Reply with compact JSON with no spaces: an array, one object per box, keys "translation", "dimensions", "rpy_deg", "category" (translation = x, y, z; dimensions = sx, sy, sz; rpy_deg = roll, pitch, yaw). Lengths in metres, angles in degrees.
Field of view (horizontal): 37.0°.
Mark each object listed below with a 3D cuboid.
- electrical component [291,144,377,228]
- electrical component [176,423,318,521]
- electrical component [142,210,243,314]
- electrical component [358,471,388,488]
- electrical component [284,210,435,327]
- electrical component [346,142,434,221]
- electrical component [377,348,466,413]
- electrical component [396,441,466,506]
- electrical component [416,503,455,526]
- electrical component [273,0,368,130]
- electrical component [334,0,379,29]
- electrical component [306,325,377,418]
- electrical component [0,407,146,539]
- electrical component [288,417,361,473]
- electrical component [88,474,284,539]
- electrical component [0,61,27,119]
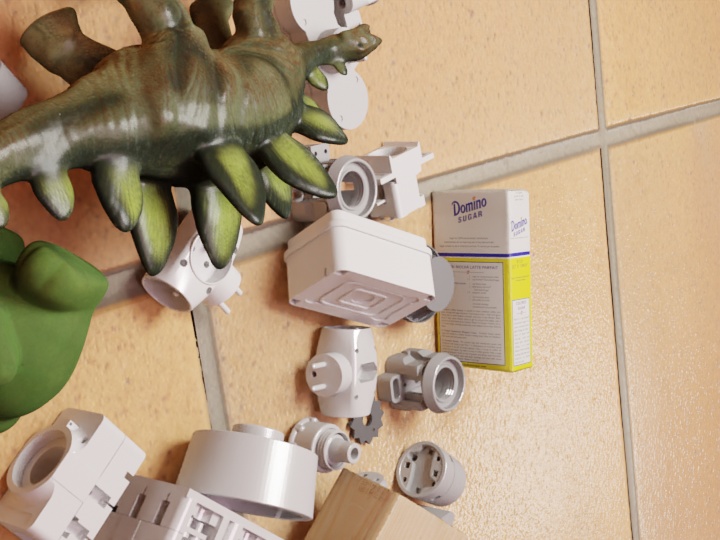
[{"translation":[-0.023,-0.069,0.919],"dimensions":[0.058,0.057,0.078],"rpy_deg":[-21,107,-46],"category":"electrical component"},{"translation":[-0.084,0.152,0.827],"dimensions":[0.108,0.108,0.060],"rpy_deg":[30,63,-45],"category":"electrical component"},{"translation":[-0.117,0.001,0.824],"dimensions":[0.079,0.044,0.077],"rpy_deg":[53,54,-36],"category":"electrical component"},{"translation":[0.006,0.217,0.975],"dimensions":[0.045,0.045,0.055],"rpy_deg":[-23,109,-46],"category":"electrical component"},{"translation":[0.000,0.000,0.915],"dimensions":[0.113,0.078,0.057],"rpy_deg":[17,56,-37],"category":"electrical component"},{"translation":[0.030,-0.082,0.991],"dimensions":[0.081,0.042,0.063],"rpy_deg":[-31,118,-43],"category":"electrical component"},{"translation":[0.063,0.106,1.025],"dimensions":[0.078,0.057,0.058],"rpy_deg":[-17,105,-47],"category":"electrical component"},{"translation":[0.071,0.199,1.041],"dimensions":[0.047,0.055,0.055],"rpy_deg":[37,64,-47],"category":"electrical component"},{"translation":[0.043,0.262,1.011],"dimensions":[0.089,0.056,0.050],"rpy_deg":[-23,109,-46],"category":"electrical component"},{"translation":[-0.025,-0.182,0.898],"dimensions":[0.052,0.074,0.138],"rpy_deg":[-43,122,-39],"category":"electrical component"},{"translation":[-0.011,-0.250,0.924],"dimensions":[0.057,0.058,0.078],"rpy_deg":[-35,117,-39],"category":"electrical component"},{"translation":[-0.021,0.089,0.933],"dimensions":[0.079,0.043,0.077],"rpy_deg":[-3,94,-60],"category":"electrical component"},{"translation":[-0.200,0.143,0.733],"dimensions":[0.055,0.050,0.089],"rpy_deg":[53,54,-36],"category":"electrical component"},{"translation":[-0.028,0.153,0.920],"dimensions":[0.048,0.062,0.048],"rpy_deg":[-3,94,-49],"category":"electrical component"},{"translation":[-0.118,0.211,0.800],"dimensions":[0.150,0.089,0.061],"rpy_deg":[42,62,-41],"category":"electrical component"},{"translation":[-0.243,-0.124,0.680],"dimensions":[0.065,0.044,0.044],"rpy_deg":[54,54,-41],"category":"electrical component"}]
